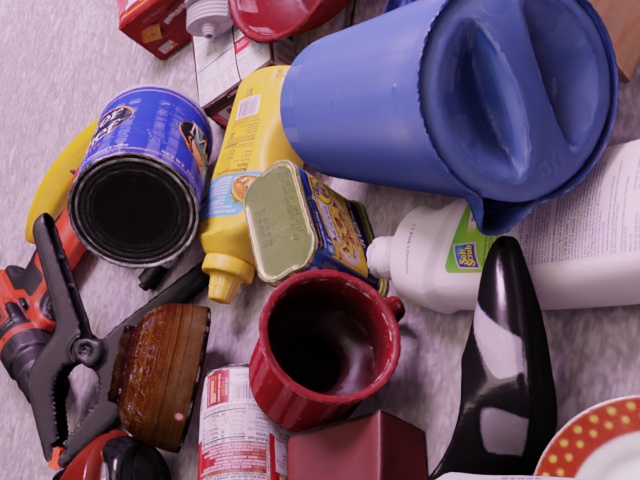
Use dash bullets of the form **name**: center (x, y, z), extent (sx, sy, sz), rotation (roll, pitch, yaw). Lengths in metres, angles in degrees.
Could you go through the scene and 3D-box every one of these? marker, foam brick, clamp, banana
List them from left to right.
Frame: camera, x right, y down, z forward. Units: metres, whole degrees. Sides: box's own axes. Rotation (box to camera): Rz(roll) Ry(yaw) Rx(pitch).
- **banana**: center (-0.226, -0.074, 1.043), extent (0.198, 0.037, 0.069), rotation (-36, 49, 22)
- **clamp**: center (-0.179, 0.090, 0.890), extent (0.165, 0.036, 0.210), rotation (8, 85, 12)
- **marker**: center (-0.117, -0.005, 0.921), extent (0.121, 0.020, 0.020), rotation (-51, 44, 8)
- **foam brick**: center (0.024, 0.148, 0.688), extent (0.078, 0.052, 0.051), rotation (-23, 54, 34)

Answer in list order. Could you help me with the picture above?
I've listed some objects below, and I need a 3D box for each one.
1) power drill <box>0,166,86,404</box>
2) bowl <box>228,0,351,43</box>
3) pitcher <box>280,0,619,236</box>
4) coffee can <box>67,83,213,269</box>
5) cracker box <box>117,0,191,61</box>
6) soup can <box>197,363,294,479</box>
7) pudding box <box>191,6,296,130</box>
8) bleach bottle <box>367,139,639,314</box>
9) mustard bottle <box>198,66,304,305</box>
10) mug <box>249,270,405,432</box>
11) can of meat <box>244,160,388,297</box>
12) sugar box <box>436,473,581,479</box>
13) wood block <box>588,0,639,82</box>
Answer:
- **power drill**: center (-0.233, 0.039, 0.973), extent (0.188, 0.057, 0.185), rotation (-50, 47, 8)
- **bowl**: center (-0.009, -0.235, 0.884), extent (0.162, 0.055, 0.162), rotation (-15, 69, 47)
- **pitcher**: center (0.067, -0.102, 0.690), extent (0.149, 0.145, 0.243), rotation (-45, 20, -15)
- **coffee can**: center (-0.144, -0.056, 0.879), extent (0.103, 0.102, 0.140), rotation (-39, 23, 19)
- **cracker box**: center (-0.131, -0.311, 1.062), extent (0.164, 0.072, 0.214), rotation (-30, 51, 27)
- **soup can**: center (-0.052, 0.146, 0.746), extent (0.069, 0.068, 0.102), rotation (-22, 54, 32)
- **pudding box**: center (-0.069, -0.168, 0.954), extent (0.090, 0.039, 0.113), rotation (-30, 49, 27)
- **bleach bottle**: center (0.135, -0.006, 0.668), extent (0.251, 0.068, 0.102), rotation (-7, 59, 42)
- **mustard bottle**: center (-0.054, -0.041, 0.855), extent (0.096, 0.058, 0.191), rotation (-6, 64, 53)
- **mug**: center (0.007, 0.073, 0.714), extent (0.117, 0.082, 0.093), rotation (-31, 73, -27)
- **can of meat**: center (-0.005, 0.001, 0.772), extent (0.058, 0.083, 0.102), rotation (-35, 49, 23)
- **sugar box**: center (0.105, 0.209, 0.537), extent (0.094, 0.048, 0.176), rotation (-5, 89, 36)
- **wood block**: center (0.196, -0.223, 0.711), extent (0.091, 0.090, 0.206), rotation (23, 83, 45)
